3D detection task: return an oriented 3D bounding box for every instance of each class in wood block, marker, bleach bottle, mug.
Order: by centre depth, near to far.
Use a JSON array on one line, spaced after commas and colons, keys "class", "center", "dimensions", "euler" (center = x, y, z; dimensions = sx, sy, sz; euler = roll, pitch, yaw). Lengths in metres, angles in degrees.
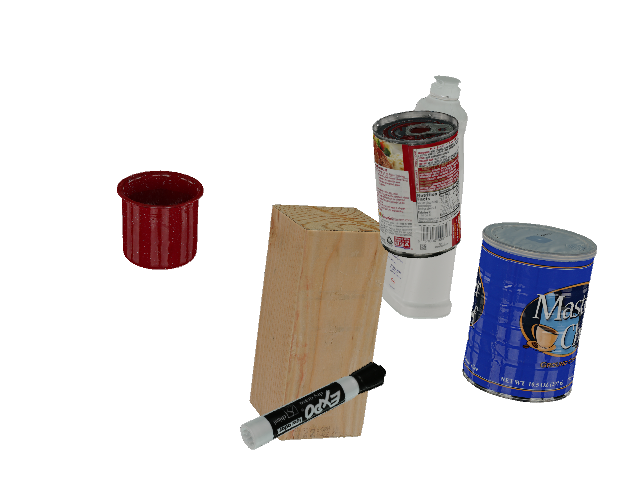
[{"class": "marker", "center": [-0.002, 0.115, 0.756], "dimensions": [0.120, 0.020, 0.020], "euler": [-22, 12, -31]}, {"class": "wood block", "center": [-0.002, 0.077, 1.025], "dimensions": [0.090, 0.206, 0.091], "euler": [1, 16, -23]}, {"class": "bleach bottle", "center": [0.117, -0.049, 1.147], "dimensions": [0.068, 0.251, 0.103], "euler": [0, 23, -22]}, {"class": "mug", "center": [-0.181, -0.026, 1.174], "dimensions": [0.093, 0.081, 0.117], "euler": [-11, 31, -28]}]

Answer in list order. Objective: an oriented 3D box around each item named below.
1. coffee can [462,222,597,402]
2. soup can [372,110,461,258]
[{"class": "coffee can", "center": [0.191, 0.064, 0.983], "dimensions": [0.103, 0.140, 0.103], "euler": [6, 16, -2]}, {"class": "soup can", "center": [0.079, -0.045, 0.857], "dimensions": [0.068, 0.102, 0.068], "euler": [-4, 26, 2]}]
